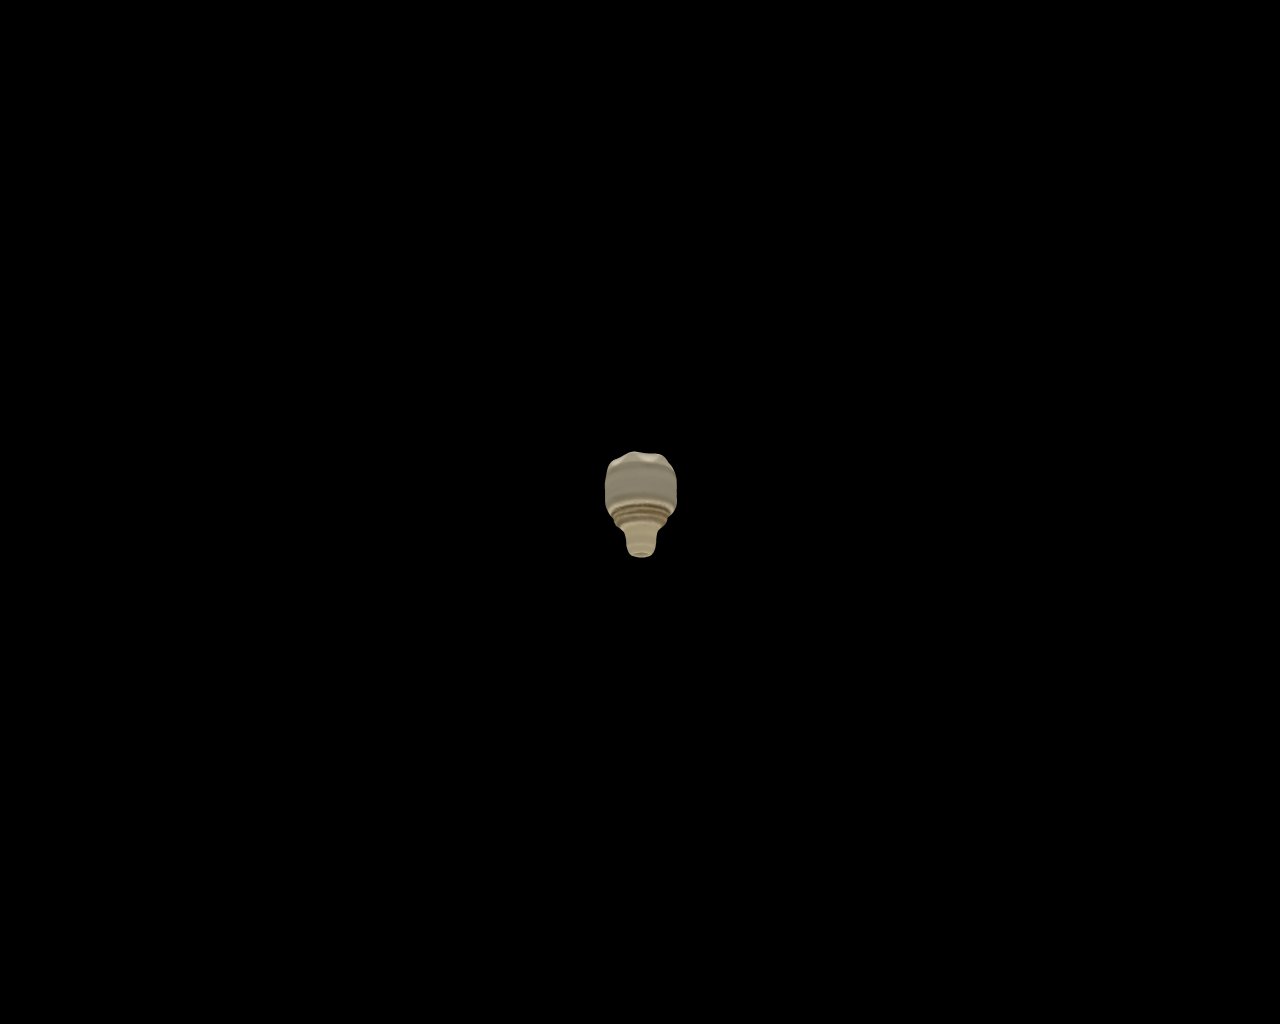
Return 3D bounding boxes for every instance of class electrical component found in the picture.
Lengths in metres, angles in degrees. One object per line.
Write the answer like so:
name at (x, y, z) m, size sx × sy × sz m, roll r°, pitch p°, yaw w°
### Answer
electrical component at (0.001, -0.003, 0.650) m, size 0.043 × 0.062 × 0.043 m, roll 0°, pitch -19°, yaw 0°
